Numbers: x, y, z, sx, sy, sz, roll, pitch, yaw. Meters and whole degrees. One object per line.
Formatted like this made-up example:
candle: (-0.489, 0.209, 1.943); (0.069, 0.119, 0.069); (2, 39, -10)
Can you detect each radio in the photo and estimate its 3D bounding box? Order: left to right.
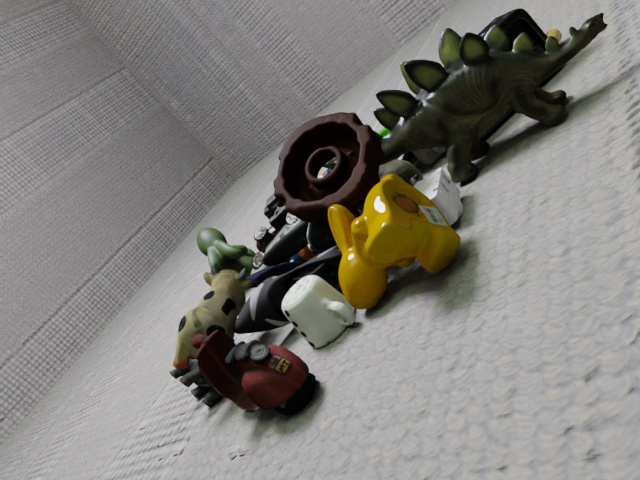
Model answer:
radio: (0.284, -0.270, 0.914); (0.229, 0.131, 0.073); (-43, 14, -2)

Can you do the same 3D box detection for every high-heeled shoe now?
high-heeled shoe: (-0.018, 0.076, 0.816); (0.249, 0.086, 0.145); (-37, 8, -13)

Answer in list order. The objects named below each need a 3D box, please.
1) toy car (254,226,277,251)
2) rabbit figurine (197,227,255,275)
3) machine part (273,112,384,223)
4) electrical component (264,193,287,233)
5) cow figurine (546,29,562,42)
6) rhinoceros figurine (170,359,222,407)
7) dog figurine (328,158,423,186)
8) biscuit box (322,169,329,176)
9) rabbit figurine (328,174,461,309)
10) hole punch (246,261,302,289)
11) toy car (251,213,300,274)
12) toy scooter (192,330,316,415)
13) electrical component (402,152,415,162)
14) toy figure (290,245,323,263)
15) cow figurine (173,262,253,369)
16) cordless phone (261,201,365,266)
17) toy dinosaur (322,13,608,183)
toy car: (-0.068, -0.041, 1.273); (0.202, 0.089, 0.053); (-42, 48, -3)
rabbit figurine: (-0.234, 0.046, 1.291); (0.121, 0.170, 0.159); (-44, 15, -2)
machine part: (0.013, -0.108, 0.813); (0.179, 0.056, 0.179); (-14, 61, 27)
electrical component: (-0.064, -0.042, 1.173); (0.058, 0.134, 0.115); (-42, 17, 7)
cow figurine: (0.361, -0.352, 1.008); (0.167, 0.098, 0.068); (-39, 9, 15)
rhinoceros figurine: (-0.197, 0.213, 0.933); (0.112, 0.073, 0.190); (-48, 16, -14)
dog figurine: (0.081, -0.136, 0.954); (0.172, 0.190, 0.121); (-23, 25, 48)
biscuit box: (0.036, -0.147, 1.341); (0.203, 0.059, 0.063); (-37, 16, 20)
rabbit figurine: (0.069, 0.009, 0.699); (0.162, 0.122, 0.173); (56, 135, 40)
hole punch: (-0.090, 0.083, 0.995); (0.142, 0.092, 0.116); (-29, 16, 52)
toy car: (-0.064, 0.012, 1.087); (0.201, 0.073, 0.056); (-50, 47, 14)
toy scooter: (-0.097, 0.165, 0.695); (0.184, 0.135, 0.075); (-23, 23, 49)
electrical component: (0.196, -0.176, 1.089); (0.094, 0.021, 0.063); (-46, 14, -9)
toy figure: (-0.003, 0.009, 1.025); (0.154, 0.064, 0.058); (-29, 45, 32)
cow figurine: (-0.171, 0.117, 0.877); (0.195, 0.086, 0.127); (-59, -20, -73)
cordless phone: (-0.002, -0.003, 0.917); (0.184, 0.089, 0.146); (-36, -18, 25)
toy dinosaur: (0.194, -0.196, 0.820); (0.471, 0.198, 0.105); (-33, 15, 28)
